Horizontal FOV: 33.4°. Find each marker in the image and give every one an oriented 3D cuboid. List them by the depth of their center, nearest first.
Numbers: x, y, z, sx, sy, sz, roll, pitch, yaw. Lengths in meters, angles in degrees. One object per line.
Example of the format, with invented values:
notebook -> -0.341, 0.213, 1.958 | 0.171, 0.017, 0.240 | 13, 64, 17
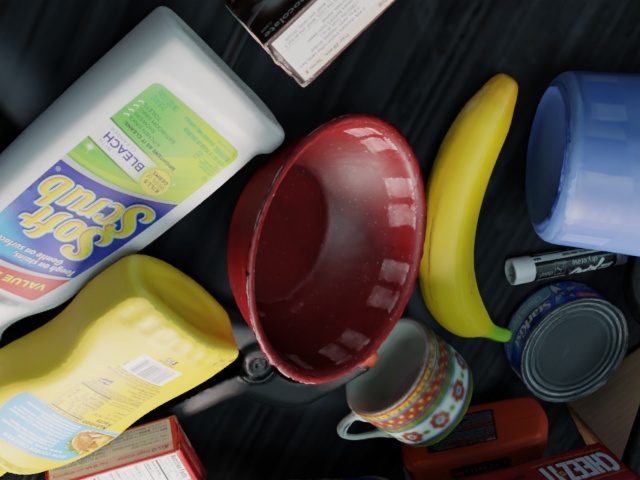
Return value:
marker -> 0.189, 0.013, 0.755 | 0.121, 0.020, 0.020 | -9, 118, -15

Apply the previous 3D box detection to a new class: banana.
banana -> 0.095, -0.011, 0.704 | 0.069, 0.037, 0.198 | -21, 123, -30

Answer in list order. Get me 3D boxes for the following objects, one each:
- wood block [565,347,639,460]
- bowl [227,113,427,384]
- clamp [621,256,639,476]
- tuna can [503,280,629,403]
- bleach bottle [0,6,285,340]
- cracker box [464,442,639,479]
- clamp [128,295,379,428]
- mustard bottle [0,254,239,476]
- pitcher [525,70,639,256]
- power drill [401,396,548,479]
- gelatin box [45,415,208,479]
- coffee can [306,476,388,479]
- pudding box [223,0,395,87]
wood block -> 0.303, 0.114, 0.803 | 0.206, 0.091, 0.090 | -33, 122, -2
bowl -> -0.004, 0.001, 0.639 | 0.161, 0.055, 0.162 | -20, 117, -45
clamp -> 0.255, 0.066, 0.731 | 0.164, 0.036, 0.210 | -20, 83, -2
tuna can -> 0.177, 0.073, 0.771 | 0.086, 0.034, 0.086 | -8, 117, -16
bleach bottle -> -0.144, -0.011, 0.604 | 0.251, 0.068, 0.102 | -43, 121, 7
cracker box -> 0.121, 0.251, 0.713 | 0.163, 0.072, 0.214 | -8, 121, -30
clamp -> -0.051, 0.082, 0.696 | 0.171, 0.039, 0.120 | 11, 118, -16
mustard bottle -> -0.148, 0.088, 0.630 | 0.192, 0.058, 0.096 | -35, 140, 16
pitcher -> 0.260, -0.050, 0.660 | 0.242, 0.145, 0.149 | 5, 85, -3
power drill -> 0.145, 0.208, 0.792 | 0.184, 0.057, 0.187 | -13, 117, 6
gelatin box -> -0.123, 0.153, 0.691 | 0.089, 0.030, 0.073 | -17, 140, -1
coffee can -> -0.010, 0.211, 0.712 | 0.140, 0.103, 0.103 | 10, 112, -43
pudding box -> 0.008, -0.144, 0.574 | 0.113, 0.090, 0.039 | -45, 121, 6
